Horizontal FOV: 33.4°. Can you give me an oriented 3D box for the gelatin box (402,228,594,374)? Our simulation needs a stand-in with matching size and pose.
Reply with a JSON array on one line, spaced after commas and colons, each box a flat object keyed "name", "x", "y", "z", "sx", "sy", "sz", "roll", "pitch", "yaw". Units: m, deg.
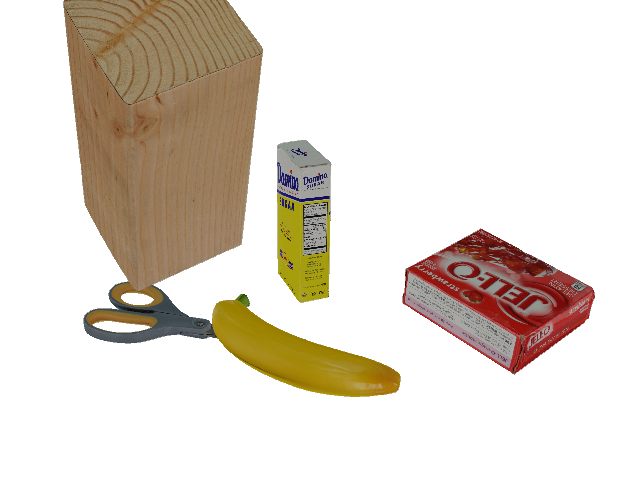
[{"name": "gelatin box", "x": 0.106, "y": 0.033, "z": 0.639, "sx": 0.073, "sy": 0.030, "sz": 0.089, "roll": -26, "pitch": 43, "yaw": -38}]

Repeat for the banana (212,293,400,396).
[{"name": "banana", "x": -0.028, "y": 0.082, "z": 0.841, "sx": 0.069, "sy": 0.037, "sz": 0.198, "roll": -26, "pitch": 35, "yaw": -34}]

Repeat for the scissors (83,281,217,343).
[{"name": "scissors", "x": -0.122, "y": 0.072, "z": 1.017, "sx": 0.201, "sy": 0.016, "sz": 0.096, "roll": 2, "pitch": 32, "yaw": -6}]

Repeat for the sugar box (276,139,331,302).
[{"name": "sugar box", "x": -0.022, "y": -0.024, "z": 1.291, "sx": 0.048, "sy": 0.176, "sz": 0.093, "roll": -10, "pitch": 25, "yaw": -17}]

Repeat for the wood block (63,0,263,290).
[{"name": "wood block", "x": -0.104, "y": -0.068, "z": 0.701, "sx": 0.090, "sy": 0.090, "sz": 0.206, "roll": -24, "pitch": -26, "yaw": -21}]
